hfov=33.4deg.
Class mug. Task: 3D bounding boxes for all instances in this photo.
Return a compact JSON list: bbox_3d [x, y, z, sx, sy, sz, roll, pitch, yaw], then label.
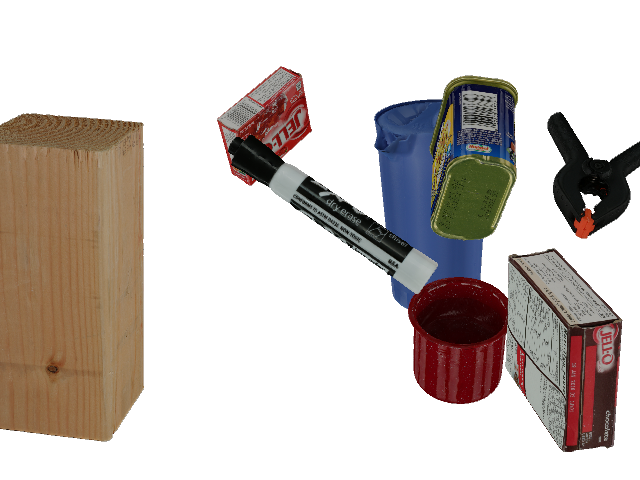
[{"bbox_3d":[0.125,0.086,0.977,0.093,0.081,0.117,-4,39,-1],"label":"mug"}]

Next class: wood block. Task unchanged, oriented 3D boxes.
[{"bbox_3d":[-0.178,0.024,0.744,0.091,0.206,0.090,6,19,6],"label":"wood block"}]

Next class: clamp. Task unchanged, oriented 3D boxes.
[{"bbox_3d":[0.281,-0.074,1.131,0.120,0.039,0.171,17,46,20],"label":"clamp"}]

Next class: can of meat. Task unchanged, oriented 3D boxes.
[{"bbox_3d":[0.117,-0.061,0.824,0.057,0.084,0.102,8,-37,-1],"label":"can of meat"}]

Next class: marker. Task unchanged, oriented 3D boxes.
[{"bbox_3d":[0.004,-0.015,0.536,0.121,0.020,0.020,35,4,6],"label":"marker"}]

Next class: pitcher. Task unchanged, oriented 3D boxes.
[{"bbox_3d":[0.144,-0.043,1.279,0.149,0.243,0.145,-2,24,6],"label":"pitcher"}]

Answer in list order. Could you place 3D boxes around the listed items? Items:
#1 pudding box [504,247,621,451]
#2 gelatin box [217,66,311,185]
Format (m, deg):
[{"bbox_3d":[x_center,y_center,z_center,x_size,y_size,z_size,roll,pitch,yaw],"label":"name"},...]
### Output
[{"bbox_3d":[0.154,0.068,0.688,0.039,0.090,0.113,-6,23,-10],"label":"pudding box"},{"bbox_3d":[-0.049,-0.106,0.987,0.030,0.089,0.073,33,-28,29],"label":"gelatin box"}]
